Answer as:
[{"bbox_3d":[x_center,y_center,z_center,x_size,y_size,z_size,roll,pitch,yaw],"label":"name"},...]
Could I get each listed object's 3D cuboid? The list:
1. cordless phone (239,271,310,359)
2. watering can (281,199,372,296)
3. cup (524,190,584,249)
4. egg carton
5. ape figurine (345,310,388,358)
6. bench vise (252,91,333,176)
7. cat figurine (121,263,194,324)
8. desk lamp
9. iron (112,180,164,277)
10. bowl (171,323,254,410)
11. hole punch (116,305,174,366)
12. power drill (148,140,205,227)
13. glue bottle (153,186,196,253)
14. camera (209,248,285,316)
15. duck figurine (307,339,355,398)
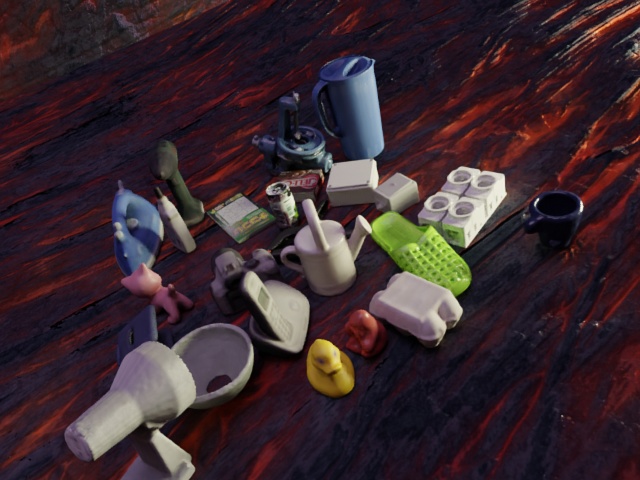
[{"bbox_3d":[-0.086,0.106,1.010,0.094,0.185,0.147,-8,39,12],"label":"cordless phone"},{"bbox_3d":[0.010,0.003,1.093,0.173,0.194,0.100,-30,40,-15],"label":"watering can"},{"bbox_3d":[0.422,-0.023,1.049,0.118,0.095,0.091,-30,40,-15],"label":"cup"},{"bbox_3d":[0.165,0.119,0.994,0.149,0.069,0.107,23,53,39],"label":"egg carton"},{"bbox_3d":[0.073,0.153,0.968,0.076,0.092,0.077,-16,38,2],"label":"ape figurine"},{"bbox_3d":[-0.087,-0.257,1.427,0.207,0.220,0.121,-7,39,13],"label":"bench vise"},{"bbox_3d":[-0.337,0.100,1.168,0.127,0.118,0.067,10,46,30],"label":"cat figurine"},{"bbox_3d":[-0.263,0.285,0.836,0.117,0.214,0.203,9,45,30],"label":"desk lamp"},{"bbox_3d":[-0.450,-0.027,1.347,0.118,0.142,0.258,-18,38,-1],"label":"iron"},{"bbox_3d":[-0.185,0.229,0.988,0.167,0.075,0.167,-10,39,9],"label":"bowl"},{"bbox_3d":[-0.337,0.193,1.076,0.101,0.091,0.108,-22,38,-6],"label":"hole punch"},{"bbox_3d":[-0.353,-0.139,1.392,0.075,0.209,0.229,-21,38,-5],"label":"power drill"},{"bbox_3d":[-0.340,-0.051,1.308,0.037,0.173,0.077,-39,43,-25],"label":"glue bottle"},{"bbox_3d":[-0.165,0.059,1.166,0.143,0.101,0.136,-26,39,-11],"label":"camera"},{"bbox_3d":[0.010,0.198,0.943,0.077,0.086,0.104,-27,39,-12],"label":"duck figurine"}]
